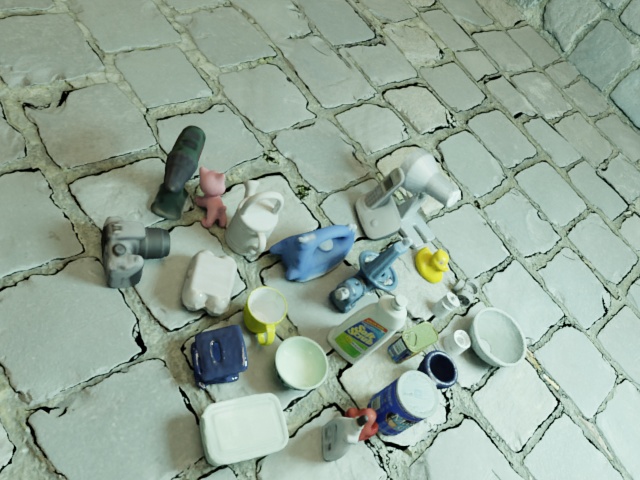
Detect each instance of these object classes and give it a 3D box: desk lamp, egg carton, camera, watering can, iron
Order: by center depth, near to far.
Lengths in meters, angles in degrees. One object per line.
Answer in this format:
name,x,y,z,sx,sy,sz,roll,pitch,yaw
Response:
camera,-0.387,0.016,1.217,0.137,0.100,0.143,-1,58,-29
egg carton,-0.243,0.093,1.261,0.107,0.069,0.150,17,51,-17
watering can,-0.152,-0.060,1.335,0.101,0.194,0.172,-23,70,-38
iron,0.013,0.005,1.413,0.259,0.141,0.118,-19,68,-37
desk lamp,0.286,-0.120,1.601,0.118,0.213,0.203,-24,71,-38

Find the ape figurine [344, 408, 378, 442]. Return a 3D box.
ape figurine,0.091,0.386,1.217,0.077,0.092,0.076,49,49,11

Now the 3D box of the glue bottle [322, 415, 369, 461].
glue bottle,0.054,0.383,1.144,0.037,0.173,0.078,15,52,-18

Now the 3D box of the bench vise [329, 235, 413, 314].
bench vise,0.133,0.087,1.367,0.121,0.219,0.208,38,48,1

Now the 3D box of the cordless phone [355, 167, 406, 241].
cordless phone,0.181,-0.097,1.547,0.094,0.185,0.147,-4,59,-30

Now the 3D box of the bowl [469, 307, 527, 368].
bowl,0.454,0.266,1.509,0.168,0.074,0.167,14,52,-19

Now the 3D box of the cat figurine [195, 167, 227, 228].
cat figurine,-0.252,-0.110,1.368,0.067,0.117,0.127,-9,62,-32

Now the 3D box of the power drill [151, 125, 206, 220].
power drill,-0.320,-0.142,1.294,0.076,0.208,0.229,20,50,-14

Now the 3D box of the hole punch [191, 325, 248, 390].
hole punch,-0.206,0.236,1.164,0.101,0.091,0.108,0,58,-28

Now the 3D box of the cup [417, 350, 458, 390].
cup,0.258,0.327,1.346,0.091,0.095,0.118,40,48,3

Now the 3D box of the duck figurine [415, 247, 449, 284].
duck figurine,0.316,0.057,1.576,0.078,0.086,0.104,-13,64,-34
